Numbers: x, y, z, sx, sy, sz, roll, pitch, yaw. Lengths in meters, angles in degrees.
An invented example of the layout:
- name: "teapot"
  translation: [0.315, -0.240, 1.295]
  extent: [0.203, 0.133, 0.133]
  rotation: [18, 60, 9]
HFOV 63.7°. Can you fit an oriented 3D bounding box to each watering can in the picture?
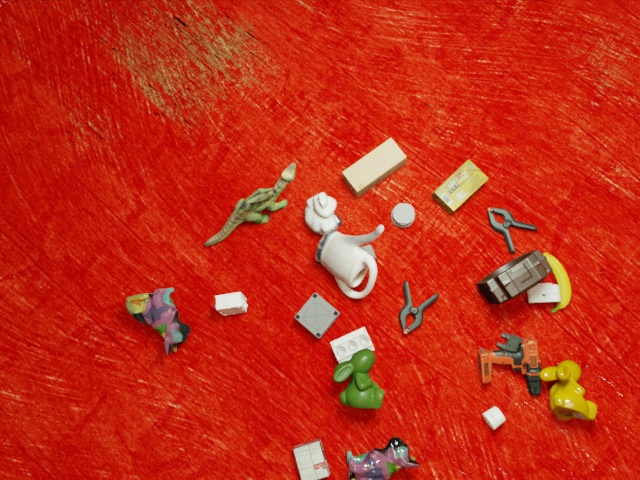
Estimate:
- name: "watering can"
  translation: [0.096, 0.039, 1.631]
  extent: [0.227, 0.339, 0.105]
  rotation: [36, 46, 26]

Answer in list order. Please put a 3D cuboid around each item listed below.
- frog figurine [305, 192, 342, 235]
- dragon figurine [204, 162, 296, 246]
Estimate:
- name: "frog figurine"
  translation: [0.005, -0.086, 1.714]
  extent: [0.123, 0.158, 0.139]
  rotation: [-26, 78, 0]
- name: "dragon figurine"
  translation: [-0.233, -0.111, 1.701]
  extent: [0.412, 0.241, 0.123]
  rotation: [-40, 84, -6]
